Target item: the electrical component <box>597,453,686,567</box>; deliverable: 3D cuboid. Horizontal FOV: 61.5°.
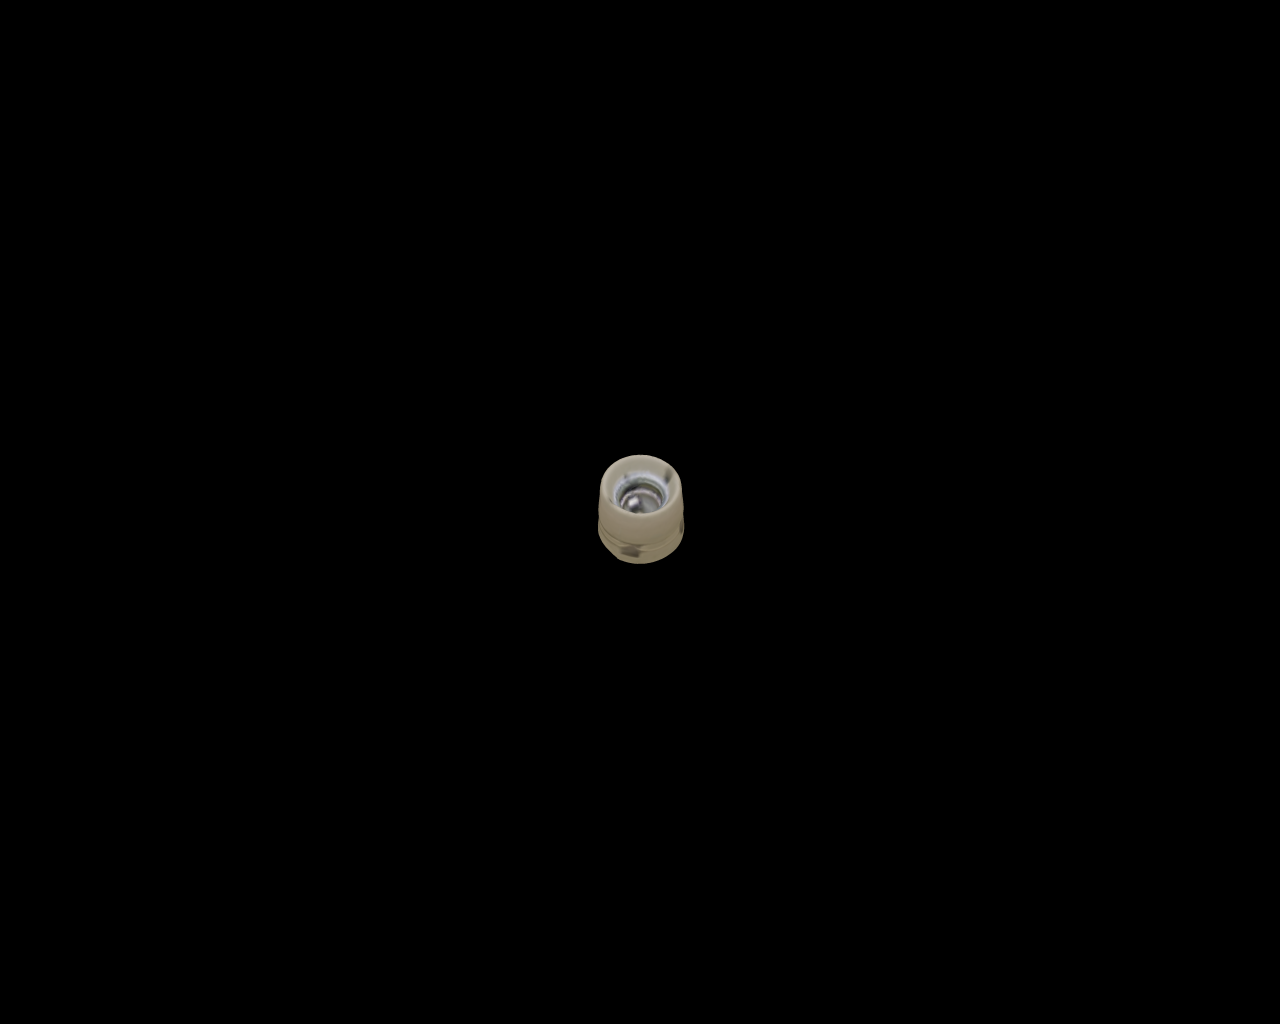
[{"bbox_3d":[0.001,-0.003,0.650,0.055,0.055,0.047,0,-37,0],"label":"electrical component"}]
